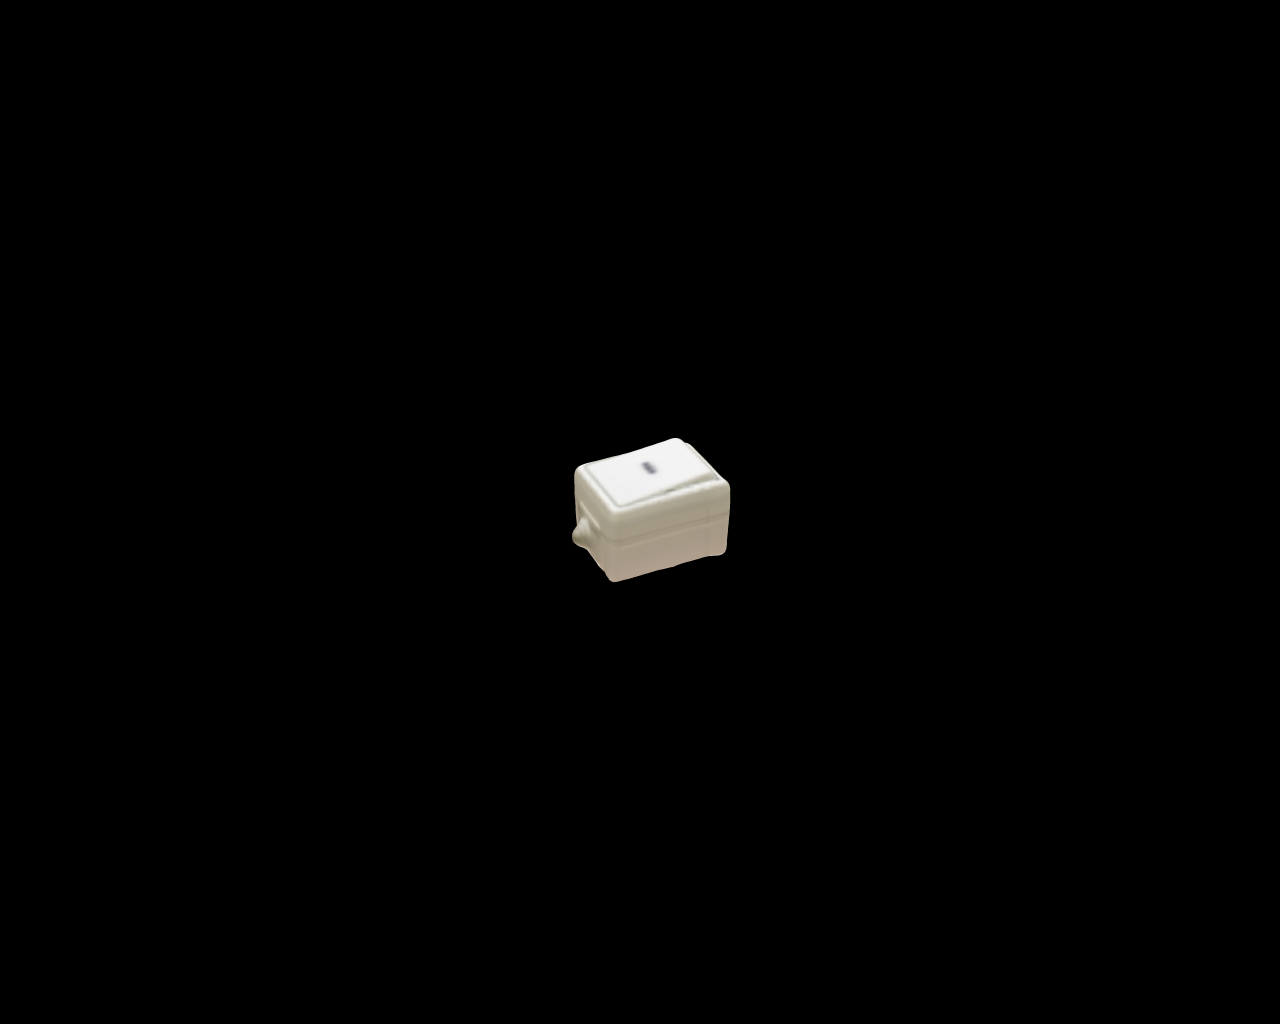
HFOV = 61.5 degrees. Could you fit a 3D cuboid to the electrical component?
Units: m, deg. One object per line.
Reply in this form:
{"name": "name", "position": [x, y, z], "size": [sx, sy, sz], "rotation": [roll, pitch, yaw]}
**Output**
{"name": "electrical component", "position": [0.001, -0.003, 0.650], "size": [0.096, 0.061, 0.062], "rotation": [-14, 36, -20]}
